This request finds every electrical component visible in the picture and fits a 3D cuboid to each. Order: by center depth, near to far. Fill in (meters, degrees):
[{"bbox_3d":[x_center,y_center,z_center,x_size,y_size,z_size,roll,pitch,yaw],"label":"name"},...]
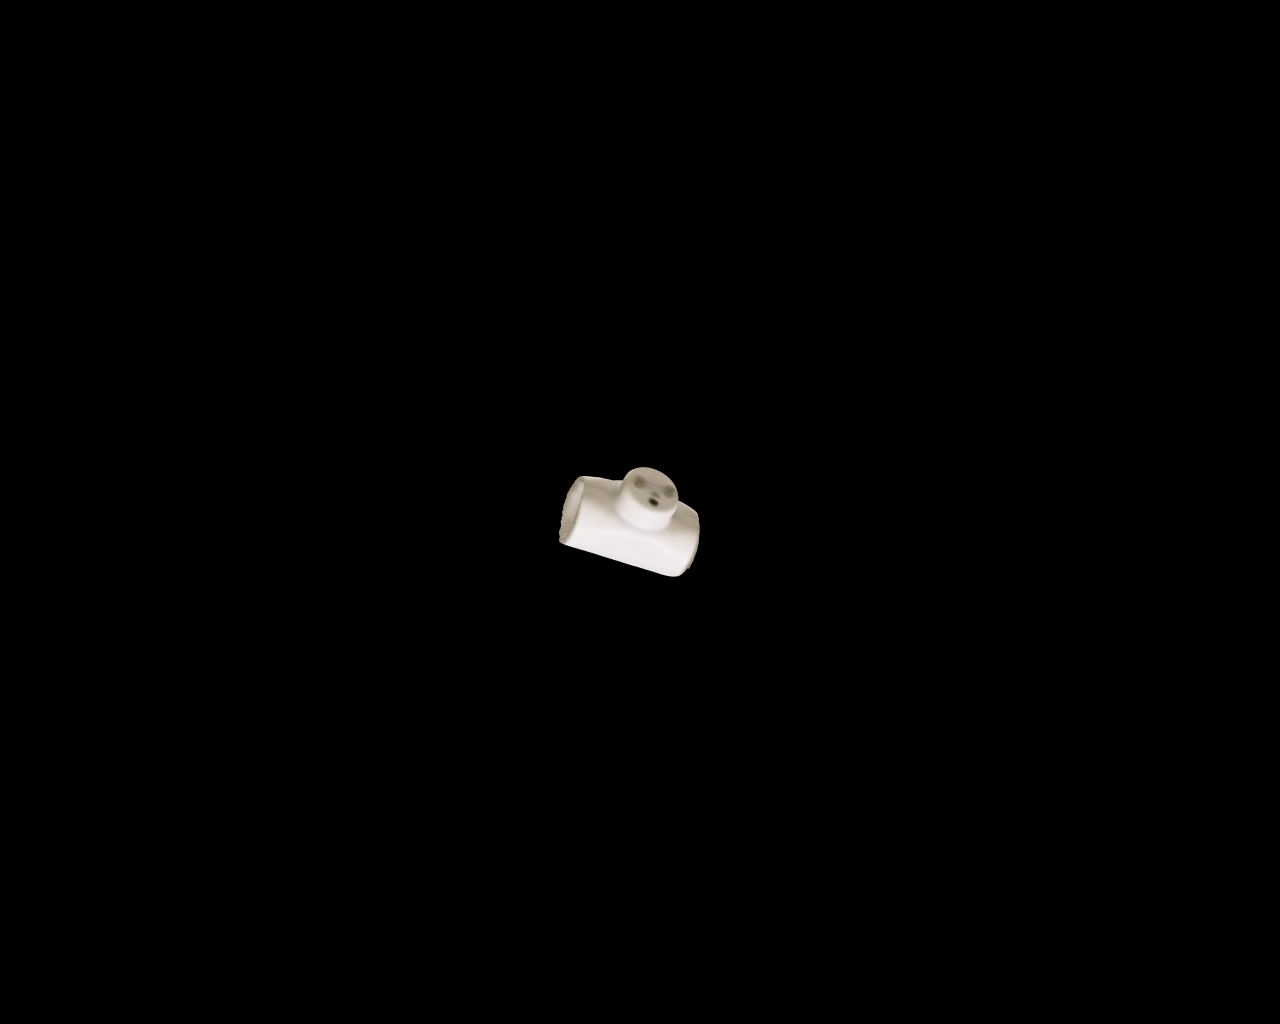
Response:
[{"bbox_3d":[0.001,-0.003,0.650,0.077,0.044,0.079,17,-48,-16],"label":"electrical component"}]
